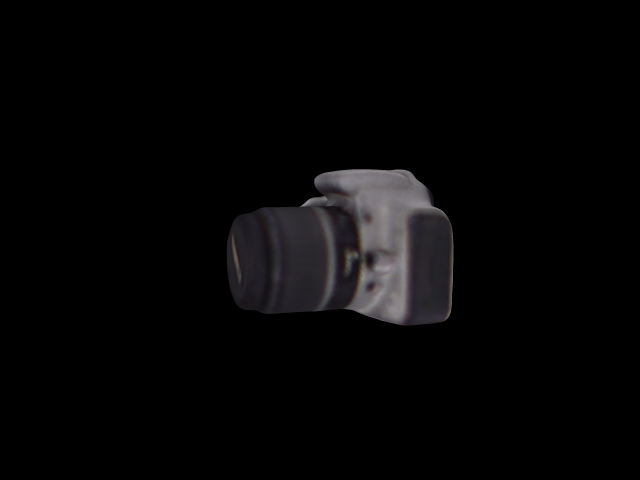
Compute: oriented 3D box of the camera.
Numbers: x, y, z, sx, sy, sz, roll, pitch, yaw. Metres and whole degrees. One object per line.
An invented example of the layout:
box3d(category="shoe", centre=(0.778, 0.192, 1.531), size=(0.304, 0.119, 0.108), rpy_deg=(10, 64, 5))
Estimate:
box3d(category="camera", centre=(0.004, 0.001, 0.400), size=(0.137, 0.101, 0.143), rpy_deg=(-1, 4, -23))
